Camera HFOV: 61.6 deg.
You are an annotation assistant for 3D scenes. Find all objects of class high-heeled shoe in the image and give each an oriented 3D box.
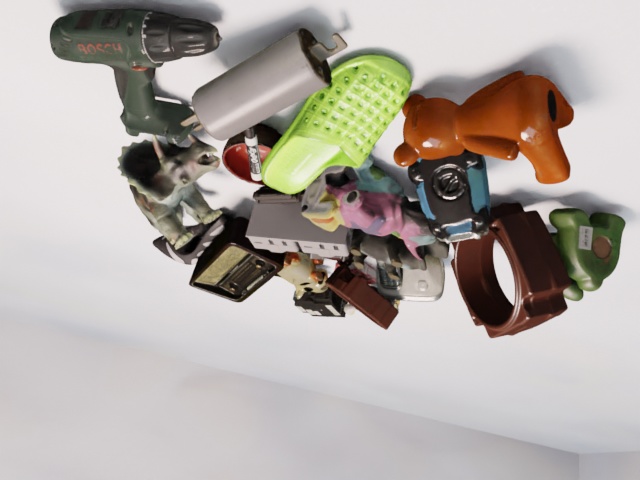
[{"bbox_3d":[-0.290,-0.013,1.199,0.249,0.086,0.145,0,149,14],"label":"high-heeled shoe"}]

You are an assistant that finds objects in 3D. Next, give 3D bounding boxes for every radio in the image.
[{"bbox_3d":[-0.172,0.049,1.130,0.131,0.073,0.229,26,144,-22],"label":"radio"}]

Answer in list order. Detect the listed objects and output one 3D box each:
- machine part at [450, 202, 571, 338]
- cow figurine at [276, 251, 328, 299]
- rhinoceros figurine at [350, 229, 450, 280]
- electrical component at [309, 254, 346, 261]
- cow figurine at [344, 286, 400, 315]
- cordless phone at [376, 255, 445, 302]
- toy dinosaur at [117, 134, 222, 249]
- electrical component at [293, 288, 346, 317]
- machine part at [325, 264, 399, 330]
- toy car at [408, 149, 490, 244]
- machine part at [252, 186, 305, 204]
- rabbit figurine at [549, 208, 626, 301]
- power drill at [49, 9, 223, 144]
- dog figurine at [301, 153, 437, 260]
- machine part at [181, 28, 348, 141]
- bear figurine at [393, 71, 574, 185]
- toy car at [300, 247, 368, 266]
[{"bbox_3d":[0.312,0.055,0.914,0.087,0.201,0.201,-10,159,-15],"label":"machine part"},{"bbox_3d":[-0.053,0.076,1.270,0.127,0.085,0.194,-21,142,40],"label":"cow figurine"},{"bbox_3d":[0.147,0.012,1.014,0.191,0.112,0.073,9,148,18],"label":"rhinoceros figurine"},{"bbox_3d":[-0.002,-0.003,1.071,0.119,0.048,0.074,9,114,-14],"label":"electrical component"},{"bbox_3d":[0.144,0.143,1.320,0.167,0.068,0.098,2,164,-31],"label":"cow figurine"},{"bbox_3d":[0.182,0.041,1.114,0.147,0.089,0.184,1,135,22],"label":"cordless phone"},{"bbox_3d":[-0.291,-0.089,0.994,0.192,0.131,0.405,56,157,-13],"label":"toy dinosaur"},{"bbox_3d":[-0.004,0.165,1.463,0.134,0.058,0.114,0,150,25],"label":"electrical component"},{"bbox_3d":[0.091,0.123,1.162,0.179,0.056,0.179,38,174,5],"label":"machine part"},{"bbox_3d":[0.204,-0.082,0.799,0.109,0.161,0.103,-14,-170,30],"label":"toy car"},{"bbox_3d":[-0.061,-0.080,0.928,0.084,0.039,0.139,-9,-176,12],"label":"machine part"},{"bbox_3d":[0.416,0.028,0.915,0.121,0.159,0.170,-3,178,-17],"label":"rabbit figurine"},{"bbox_3d":[-0.233,-0.222,0.739,0.232,0.086,0.207,9,159,5],"label":"power drill"},{"bbox_3d":[0.101,-0.043,0.918,0.219,0.108,0.192,32,151,-35],"label":"dog figurine"},{"bbox_3d":[-0.074,-0.193,0.681,0.243,0.079,0.079,-22,142,23],"label":"machine part"},{"bbox_3d":[0.202,-0.134,0.684,0.196,0.120,0.131,-9,151,40],"label":"bear figurine"},{"bbox_3d":[0.008,0.012,1.149,0.202,0.053,0.089,21,150,-16],"label":"toy car"}]
